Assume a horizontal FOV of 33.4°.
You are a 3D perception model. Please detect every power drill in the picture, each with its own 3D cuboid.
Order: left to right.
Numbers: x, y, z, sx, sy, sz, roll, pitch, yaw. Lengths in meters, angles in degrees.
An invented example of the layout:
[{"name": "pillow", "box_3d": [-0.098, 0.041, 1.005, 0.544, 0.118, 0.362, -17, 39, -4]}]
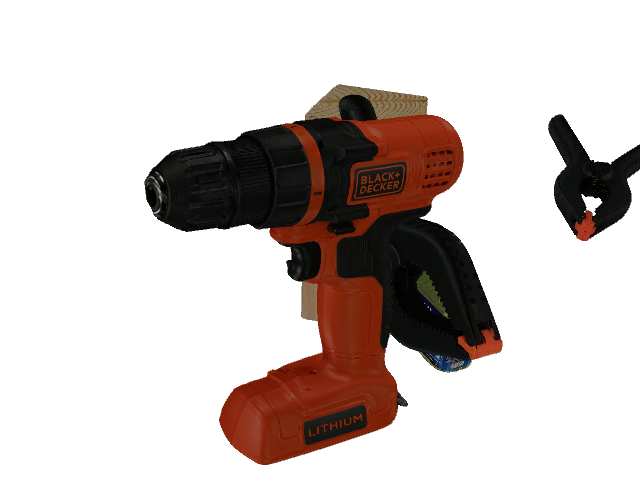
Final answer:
[{"name": "power drill", "box_3d": [-0.010, 0.026, 0.575, 0.184, 0.188, 0.057, -10, 30, -31]}]

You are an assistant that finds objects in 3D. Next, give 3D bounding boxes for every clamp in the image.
[{"name": "clamp", "box_3d": [0.054, 0.004, 0.760, 0.036, 0.165, 0.210, -11, 36, -36]}, {"name": "clamp", "box_3d": [0.282, -0.072, 1.128, 0.120, 0.039, 0.171, 17, 46, 20]}]

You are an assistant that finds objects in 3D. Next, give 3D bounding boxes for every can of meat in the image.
[{"name": "can of meat", "box_3d": [0.135, 0.087, 1.200, 0.057, 0.084, 0.102, -14, 40, -28]}]

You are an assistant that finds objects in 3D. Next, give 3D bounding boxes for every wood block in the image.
[{"name": "wood block", "box_3d": [0.039, -0.028, 0.987, 0.091, 0.206, 0.090, 11, 29, 17]}]
